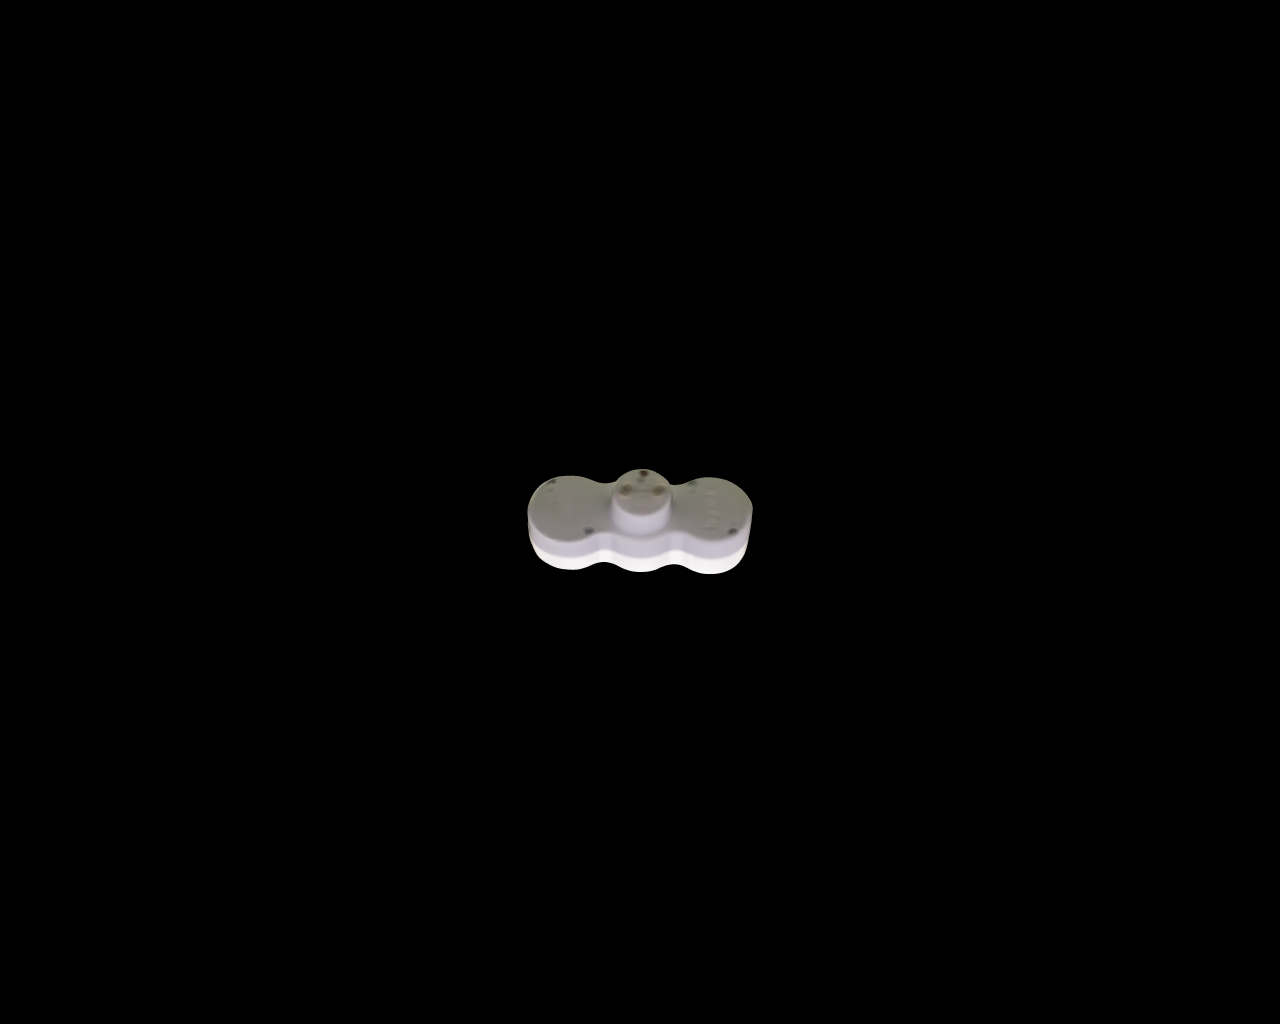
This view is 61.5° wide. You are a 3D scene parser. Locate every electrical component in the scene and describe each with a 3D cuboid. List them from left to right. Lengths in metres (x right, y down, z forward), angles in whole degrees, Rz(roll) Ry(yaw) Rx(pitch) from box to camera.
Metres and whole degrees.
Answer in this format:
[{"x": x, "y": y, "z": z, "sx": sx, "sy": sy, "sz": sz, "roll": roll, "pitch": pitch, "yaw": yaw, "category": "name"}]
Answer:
[{"x": 0.001, "y": -0.003, "z": 0.650, "sx": 0.138, "sy": 0.052, "sz": 0.073, "roll": 2, "pitch": -35, "yaw": -2, "category": "electrical component"}]
